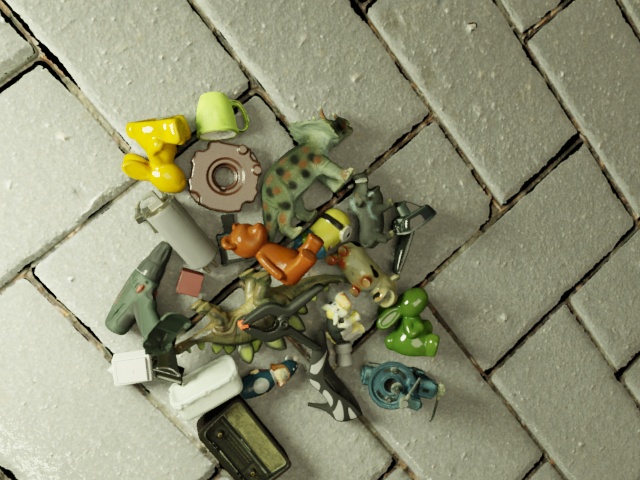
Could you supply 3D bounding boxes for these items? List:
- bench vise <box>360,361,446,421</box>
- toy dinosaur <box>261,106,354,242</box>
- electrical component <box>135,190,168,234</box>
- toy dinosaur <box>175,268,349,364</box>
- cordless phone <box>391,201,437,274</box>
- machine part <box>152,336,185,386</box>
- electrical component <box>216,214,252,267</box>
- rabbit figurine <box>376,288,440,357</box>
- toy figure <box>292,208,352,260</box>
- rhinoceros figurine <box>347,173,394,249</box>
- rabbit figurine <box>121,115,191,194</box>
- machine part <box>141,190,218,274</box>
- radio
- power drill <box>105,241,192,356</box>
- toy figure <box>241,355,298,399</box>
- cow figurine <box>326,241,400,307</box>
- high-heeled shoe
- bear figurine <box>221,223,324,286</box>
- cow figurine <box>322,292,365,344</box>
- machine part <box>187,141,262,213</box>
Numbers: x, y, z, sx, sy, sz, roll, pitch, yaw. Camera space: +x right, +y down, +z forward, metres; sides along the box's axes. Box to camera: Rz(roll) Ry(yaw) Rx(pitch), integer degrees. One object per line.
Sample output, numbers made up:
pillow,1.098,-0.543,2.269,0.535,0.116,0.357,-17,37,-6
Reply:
bench vise,0.213,0.373,1.327,0.224,0.240,0.128,24,91,0
toy dinosaur,-0.060,-0.140,1.274,0.192,0.131,0.405,43,91,2
electrical component,-0.371,-0.064,1.227,0.102,0.045,0.078,-34,130,-9
toy dinosaur,-0.133,0.166,1.282,0.471,0.105,0.198,-28,108,-12
cordless phone,0.216,-0.001,1.340,0.089,0.146,0.184,14,91,-5
machine part,-0.341,0.267,1.207,0.084,0.039,0.138,19,122,14
electrical component,-0.207,-0.001,1.273,0.075,0.048,0.119,-7,97,-15
rabbit figurine,0.224,0.197,1.374,0.159,0.121,0.170,2,109,5
toy figure,-0.002,-0.004,1.313,0.180,0.082,0.089,-33,104,-9
rhinoceros figurine,0.121,-0.073,1.342,0.112,0.073,0.190,-7,86,-18
rabbit figurine,-0.355,-0.181,1.188,0.162,0.122,0.173,-16,114,-11
machine part,-0.307,-0.016,1.203,0.079,0.079,0.243,-40,122,-10
radio,-0.187,0.490,1.298,0.131,0.073,0.229,-37,102,-10
power drill,-0.364,0.133,1.167,0.232,0.208,0.086,-51,145,1
toy figure,-0.122,0.339,1.316,0.154,0.058,0.064,-22,128,-15
cow figurine,0.119,0.086,1.338,0.195,0.085,0.127,50,38,7
high-heeled shoe,0.045,0.341,1.337,0.145,0.086,0.248,6,110,2
bear figurine,-0.108,0.010,1.200,0.196,0.120,0.132,38,117,-4
cow figurine,0.046,0.191,1.309,0.098,0.068,0.167,-31,141,-5
machine part,-0.223,-0.146,1.254,0.179,0.056,0.179,-1,95,-14
